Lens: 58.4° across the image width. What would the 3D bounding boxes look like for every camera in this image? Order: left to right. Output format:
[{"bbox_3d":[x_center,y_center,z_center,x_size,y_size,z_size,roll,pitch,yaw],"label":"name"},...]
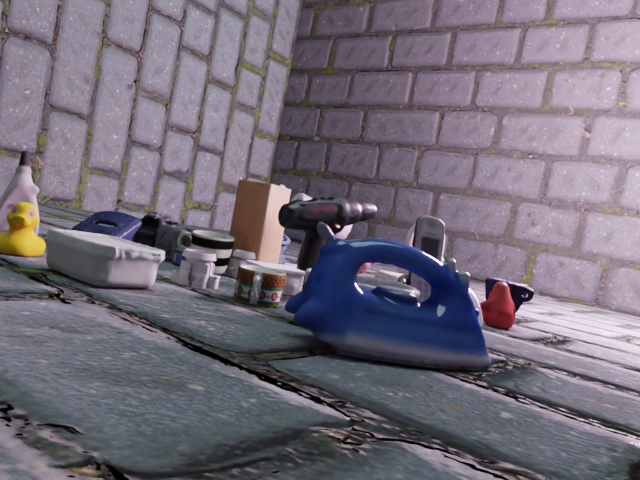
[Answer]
[{"bbox_3d":[-0.354,-0.011,1.321,0.143,0.101,0.137,11,1,5],"label":"camera"}]

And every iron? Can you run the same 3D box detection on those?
[{"bbox_3d":[0.096,0.068,0.679,0.259,0.141,0.118,10,1,-12],"label":"iron"}]

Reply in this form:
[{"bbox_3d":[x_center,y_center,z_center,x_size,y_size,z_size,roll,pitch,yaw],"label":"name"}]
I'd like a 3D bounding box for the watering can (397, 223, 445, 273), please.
[{"bbox_3d":[0.223,0.049,1.291,0.101,0.194,0.172,9,2,-35],"label":"watering can"}]

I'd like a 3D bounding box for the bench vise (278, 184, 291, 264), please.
[{"bbox_3d":[-0.160,-0.038,1.451,0.206,0.220,0.122,11,2,29],"label":"bench vise"}]

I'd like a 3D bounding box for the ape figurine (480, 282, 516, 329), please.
[{"bbox_3d":[0.363,0.131,1.159,0.077,0.092,0.076,11,1,3],"label":"ape figurine"}]

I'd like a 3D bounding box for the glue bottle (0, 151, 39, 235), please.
[{"bbox_3d":[-0.543,-0.075,1.035,0.078,0.173,0.037,10,2,-31],"label":"glue bottle"}]

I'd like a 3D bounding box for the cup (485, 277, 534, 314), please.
[{"bbox_3d":[0.400,0.135,1.214,0.092,0.095,0.117,10,2,-30],"label":"cup"}]

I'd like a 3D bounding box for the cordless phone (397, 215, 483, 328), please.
[{"bbox_3d":[0.203,0.059,0.943,0.148,0.185,0.094,10,2,-21],"label":"cordless phone"}]

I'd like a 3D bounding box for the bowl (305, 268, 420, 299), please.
[{"bbox_3d":[0.054,0.091,0.814,0.167,0.075,0.167,10,1,0],"label":"bowl"}]

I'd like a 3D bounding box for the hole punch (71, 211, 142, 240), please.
[{"bbox_3d":[-0.410,-0.011,1.103,0.108,0.091,0.101,11,1,10],"label":"hole punch"}]

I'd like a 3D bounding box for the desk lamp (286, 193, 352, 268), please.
[{"bbox_3d":[-0.022,-0.012,1.561,0.204,0.213,0.117,9,2,-38],"label":"desk lamp"}]

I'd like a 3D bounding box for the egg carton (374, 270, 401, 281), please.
[{"bbox_3d":[0.165,0.105,1.165,0.107,0.069,0.150,10,1,-16],"label":"egg carton"}]

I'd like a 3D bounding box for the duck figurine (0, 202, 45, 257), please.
[{"bbox_3d":[-0.497,-0.021,0.958,0.078,0.086,0.104,10,2,-17],"label":"duck figurine"}]

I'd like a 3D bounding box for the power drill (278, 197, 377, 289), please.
[{"bbox_3d":[0.011,0.004,1.236,0.230,0.208,0.075,10,2,-30],"label":"power drill"}]

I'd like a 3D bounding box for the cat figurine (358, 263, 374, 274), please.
[{"bbox_3d":[0.075,0.058,1.406,0.127,0.118,0.067,12,2,43],"label":"cat figurine"}]
